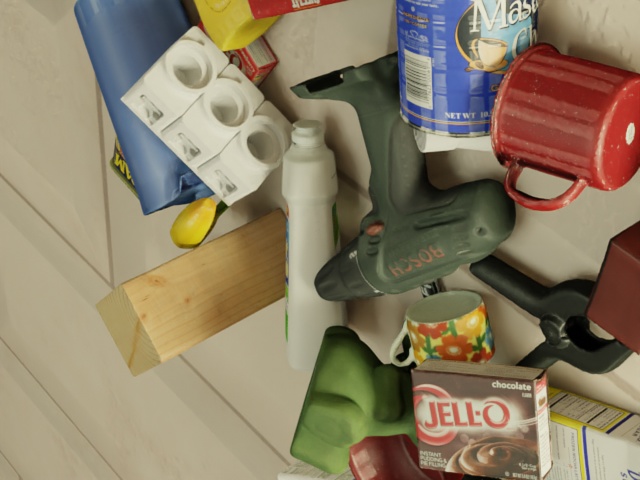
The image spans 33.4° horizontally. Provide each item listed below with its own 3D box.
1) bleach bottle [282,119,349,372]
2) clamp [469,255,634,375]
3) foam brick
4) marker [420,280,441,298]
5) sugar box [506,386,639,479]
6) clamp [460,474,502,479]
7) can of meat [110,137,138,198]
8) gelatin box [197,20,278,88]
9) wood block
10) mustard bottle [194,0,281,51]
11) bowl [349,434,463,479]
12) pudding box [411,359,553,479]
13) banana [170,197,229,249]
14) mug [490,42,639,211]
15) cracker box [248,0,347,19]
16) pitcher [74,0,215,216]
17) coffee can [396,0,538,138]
[{"bbox_3d":[-0.007,0.001,1.065,0.102,0.068,0.251,-90,-2,-66],"label":"bleach bottle"},{"bbox_3d":[0.190,0.060,0.865,0.172,0.039,0.120,-16,105,55],"label":"clamp"},{"bbox_3d":[0.234,0.031,0.768,0.051,0.052,0.078,40,142,32],"label":"foam brick"},{"bbox_3d":[0.099,0.035,0.991,0.020,0.020,0.121,1,114,54],"label":"marker"},{"bbox_3d":[0.220,0.180,0.904,0.177,0.048,0.093,14,122,47],"label":"sugar box"},{"bbox_3d":[0.197,0.253,0.943,0.210,0.036,0.164,23,153,42],"label":"clamp"},{"bbox_3d":[-0.205,-0.103,1.287,0.102,0.057,0.084,46,142,24],"label":"can of meat"},{"bbox_3d":[-0.088,-0.194,1.078,0.089,0.030,0.073,59,147,6],"label":"gelatin box"},{"bbox_3d":[-0.119,0.055,1.139,0.090,0.205,0.091,62,147,1],"label":"wood block"},{"bbox_3d":[-0.106,-0.282,1.010,0.096,0.058,0.191,-38,79,41],"label":"mustard bottle"},{"bbox_3d":[0.095,0.229,1.103,0.162,0.055,0.162,34,138,37],"label":"bowl"},{"bbox_3d":[0.135,0.150,0.895,0.114,0.039,0.090,0,104,28],"label":"pudding box"},{"bbox_3d":[-0.134,-0.020,1.147,0.037,0.069,0.198,35,-178,-3],"label":"banana"},{"bbox_3d":[0.171,-0.072,0.731,0.082,0.117,0.093,23,167,38],"label":"mug"},{"bbox_3d":[-0.018,-0.300,0.866,0.164,0.072,0.213,5,118,54],"label":"cracker box"},{"bbox_3d":[-0.169,-0.156,1.146,0.149,0.144,0.243,-19,93,45],"label":"pitcher"},{"bbox_3d":[0.105,-0.158,0.765,0.103,0.102,0.140,28,134,43],"label":"coffee can"}]
